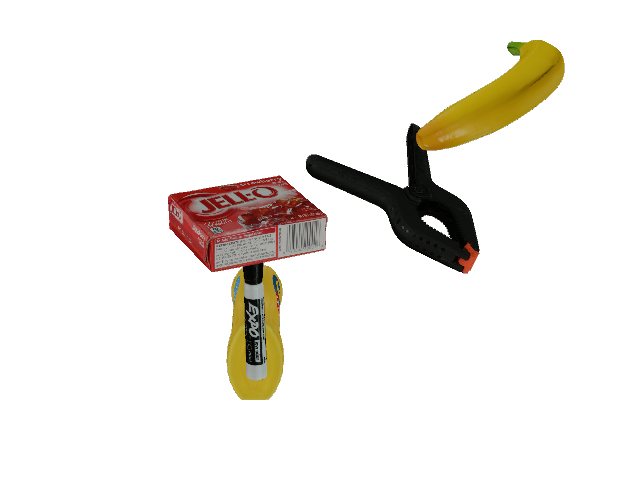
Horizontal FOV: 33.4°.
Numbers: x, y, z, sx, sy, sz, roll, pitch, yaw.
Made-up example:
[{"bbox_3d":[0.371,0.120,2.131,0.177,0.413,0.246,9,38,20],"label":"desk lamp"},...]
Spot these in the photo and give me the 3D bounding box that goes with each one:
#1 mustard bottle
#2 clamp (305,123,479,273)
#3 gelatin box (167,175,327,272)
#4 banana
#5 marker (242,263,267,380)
[{"bbox_3d":[-0.069,0.081,1.152,0.058,0.096,0.191,-1,28,-2],"label":"mustard bottle"},{"bbox_3d":[0.091,-0.044,1.167,0.164,0.210,0.036,-14,-37,-28],"label":"clamp"},{"bbox_3d":[-0.051,-0.013,0.730,0.089,0.030,0.073,-11,30,-26],"label":"gelatin box"},{"bbox_3d":[0.147,-0.118,0.843,0.070,0.037,0.197,-12,20,40],"label":"banana"},{"bbox_3d":[-0.058,0.065,0.935,0.020,0.121,0.020,-1,22,0],"label":"marker"}]
